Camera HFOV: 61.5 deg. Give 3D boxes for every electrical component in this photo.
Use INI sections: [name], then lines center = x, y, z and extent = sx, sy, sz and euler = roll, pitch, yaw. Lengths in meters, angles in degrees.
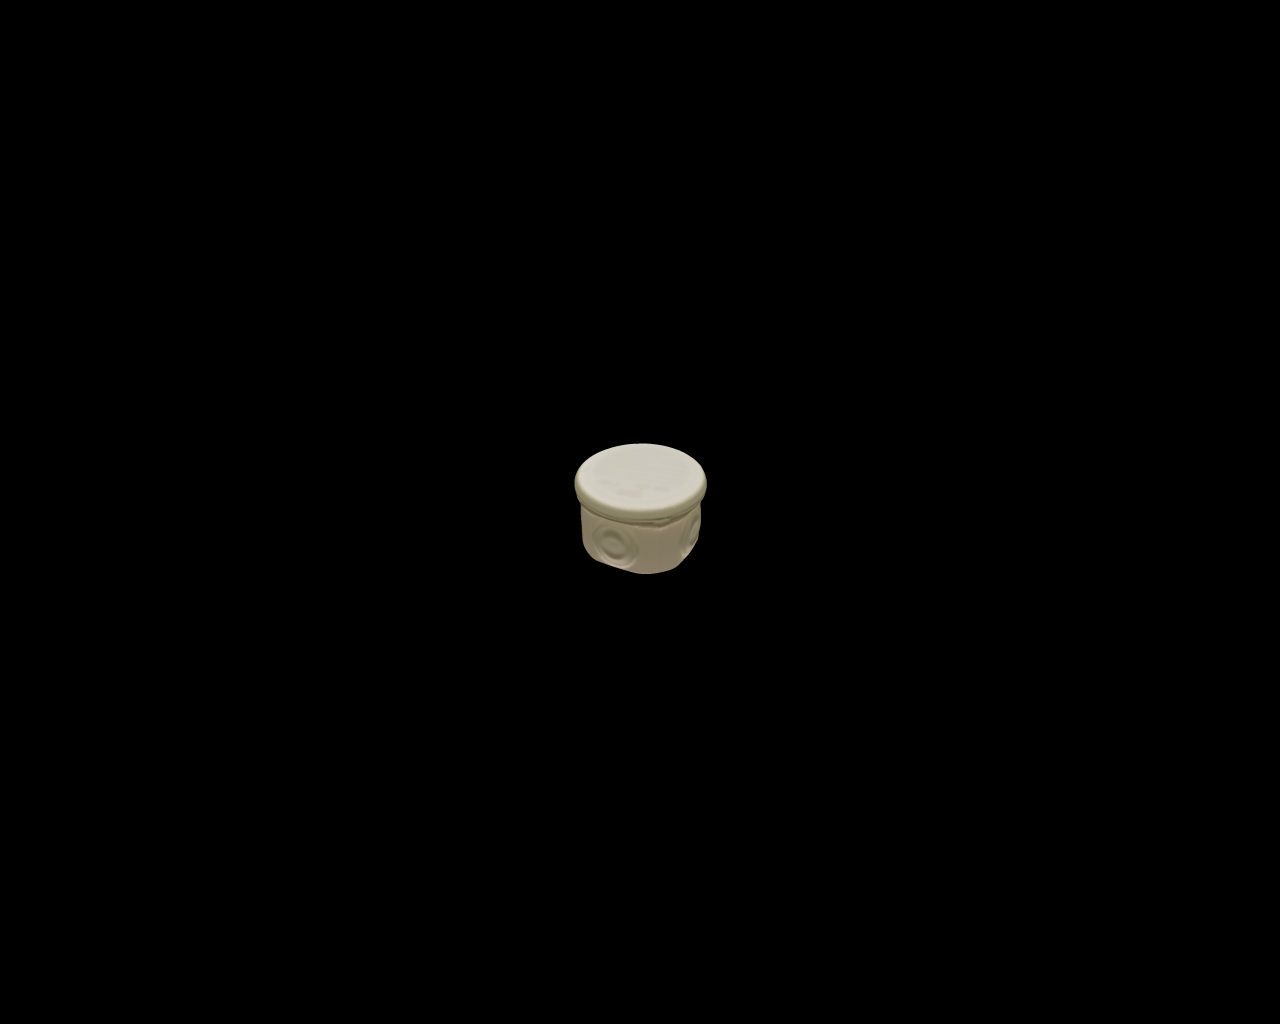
[electrical component]
center = 0.001, -0.003, 0.650
extent = 0.080, 0.050, 0.080
euler = 0, 34, 0
